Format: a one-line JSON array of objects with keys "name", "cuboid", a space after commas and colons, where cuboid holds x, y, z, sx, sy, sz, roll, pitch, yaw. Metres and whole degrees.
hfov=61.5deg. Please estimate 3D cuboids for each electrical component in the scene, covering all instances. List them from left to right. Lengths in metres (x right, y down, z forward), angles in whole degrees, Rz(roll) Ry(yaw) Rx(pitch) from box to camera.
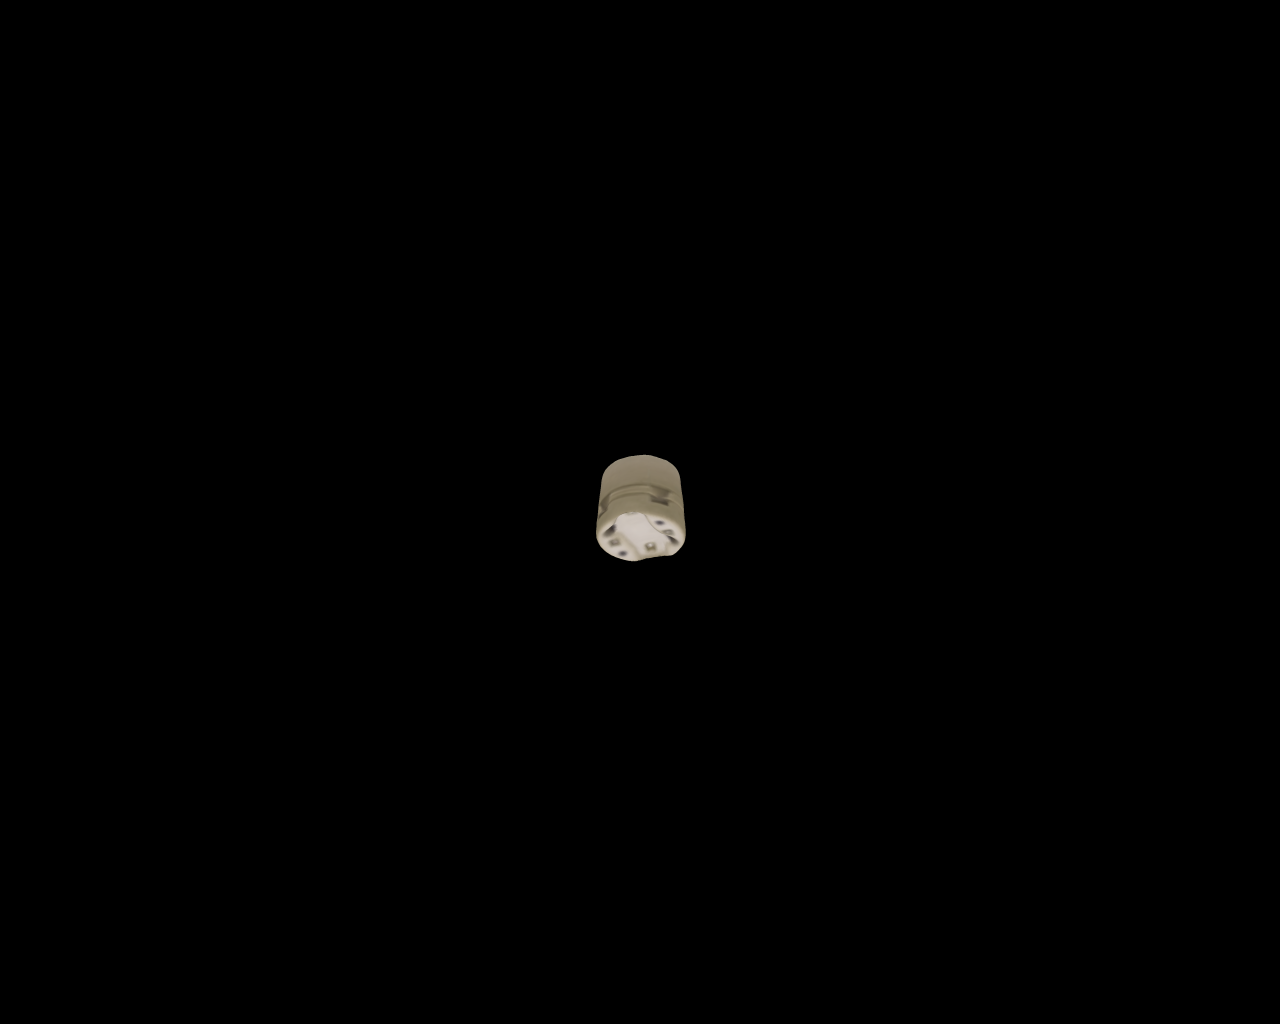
[{"name": "electrical component", "cuboid": [0.001, -0.003, 0.650, 0.055, 0.047, 0.055, 0, -36, 0]}]
